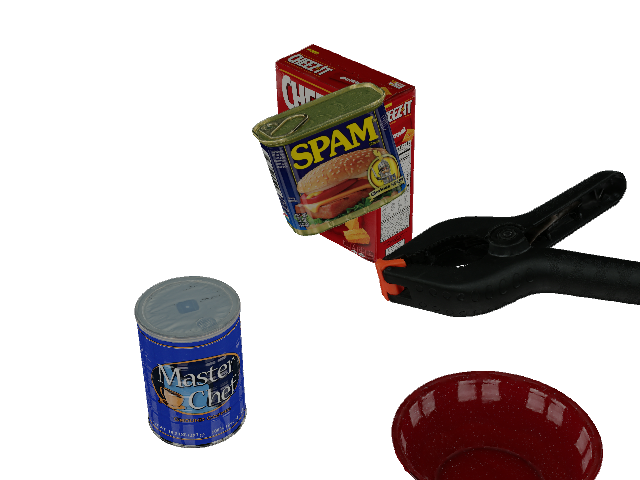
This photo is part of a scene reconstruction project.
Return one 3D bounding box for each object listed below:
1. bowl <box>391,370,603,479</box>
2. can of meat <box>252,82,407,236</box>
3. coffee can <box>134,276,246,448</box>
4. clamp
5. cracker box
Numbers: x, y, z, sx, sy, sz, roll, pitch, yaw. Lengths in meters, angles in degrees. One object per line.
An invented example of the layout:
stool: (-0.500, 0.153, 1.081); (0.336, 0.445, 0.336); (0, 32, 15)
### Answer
bowl: (0.136, 0.172, 0.837); (0.162, 0.055, 0.162); (0, 32, 0)
can of meat: (0.010, -0.062, 0.818); (0.102, 0.084, 0.057); (-23, 26, -9)
coffee can: (-0.128, 0.121, 1.070); (0.103, 0.140, 0.103); (-1, 32, 0)
clamp: (0.122, 0.014, 0.638); (0.171, 0.039, 0.120); (-18, 29, 0)
cracker box: (0.027, -0.098, 1.241); (0.072, 0.214, 0.164); (-31, 44, -34)
